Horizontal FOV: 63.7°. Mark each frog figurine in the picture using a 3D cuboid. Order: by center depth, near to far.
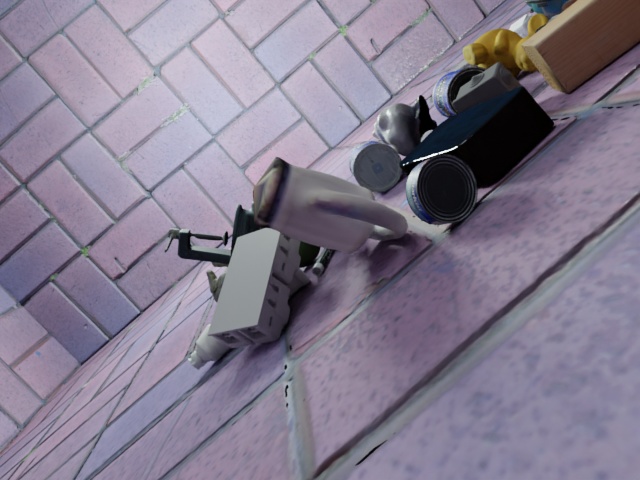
[{"bbox_3d":[0.171,-0.242,1.152,0.159,0.136,0.125,-4,63,43],"label":"frog figurine"}]

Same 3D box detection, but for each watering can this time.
[{"bbox_3d":[0.002,-0.040,0.796,0.346,0.224,0.104,171,116,-79],"label":"watering can"}]
